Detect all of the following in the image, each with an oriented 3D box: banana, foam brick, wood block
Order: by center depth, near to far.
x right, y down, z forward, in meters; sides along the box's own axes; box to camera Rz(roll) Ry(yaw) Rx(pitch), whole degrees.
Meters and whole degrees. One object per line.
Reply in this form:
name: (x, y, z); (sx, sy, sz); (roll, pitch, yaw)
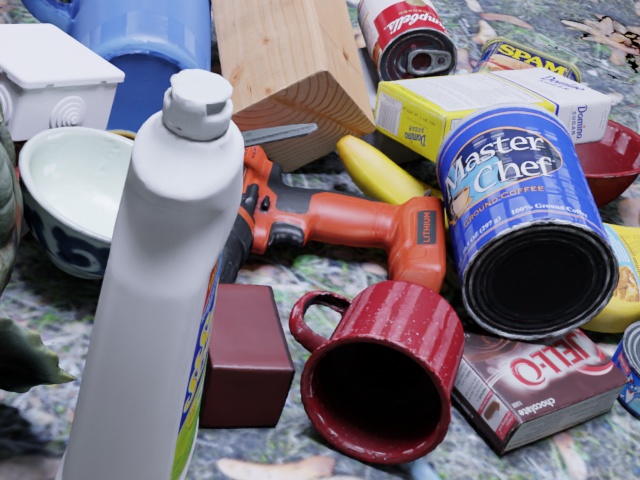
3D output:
foam brick: (-0.052, 0.071, 0.664); (0.051, 0.053, 0.078); (2, 38, -19)
banana: (0.105, -0.031, 0.847); (0.198, 0.069, 0.037); (12, 1, 2)
wood block: (-0.028, -0.174, 0.889); (0.090, 0.090, 0.206); (42, 30, -49)

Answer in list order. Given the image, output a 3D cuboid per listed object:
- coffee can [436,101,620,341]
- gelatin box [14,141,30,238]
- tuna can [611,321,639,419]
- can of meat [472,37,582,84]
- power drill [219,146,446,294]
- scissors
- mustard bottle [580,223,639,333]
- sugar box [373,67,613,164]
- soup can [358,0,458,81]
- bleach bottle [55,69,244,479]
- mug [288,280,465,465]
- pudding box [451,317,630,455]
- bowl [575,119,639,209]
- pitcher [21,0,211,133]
coffee can: (0.139, -0.016, 0.738); (0.102, 0.103, 0.140); (9, 38, -10)
gelatin box: (-0.214, -0.050, 0.754); (0.073, 0.030, 0.089); (30, 58, 18)
tuna can: (0.251, 0.097, 0.761); (0.086, 0.034, 0.086); (10, 37, -8)
can of meat: (0.192, -0.143, 1.029); (0.102, 0.057, 0.083); (24, 39, 9)
power drill: (-0.005, 0.001, 0.767); (0.187, 0.057, 0.184); (14, 37, -3)
scissors: (-0.108, -0.052, 0.771); (0.202, 0.016, 0.096); (2, 46, 21)
mustard bottle: (0.225, 0.028, 0.819); (0.191, 0.058, 0.096); (3, 48, -18)
sugar box: (0.141, -0.103, 0.866); (0.175, 0.048, 0.093); (-7, 28, -31)
soup can: (0.073, -0.176, 0.919); (0.068, 0.069, 0.102); (5, 38, -15)
bleach bottle: (-0.081, 0.034, 0.535); (0.068, 0.251, 0.102); (16, 37, 0)
mug: (0.033, 0.071, 0.663); (0.117, 0.093, 0.081); (31, 33, 1)
pudding box: (0.140, 0.088, 0.725); (0.113, 0.039, 0.090); (-14, 47, -34)
bowl: (0.200, -0.065, 0.916); (0.162, 0.055, 0.162); (5, 27, -3)
pitcher: (-0.162, -0.189, 0.898); (0.149, 0.145, 0.243); (-21, 42, 10)
